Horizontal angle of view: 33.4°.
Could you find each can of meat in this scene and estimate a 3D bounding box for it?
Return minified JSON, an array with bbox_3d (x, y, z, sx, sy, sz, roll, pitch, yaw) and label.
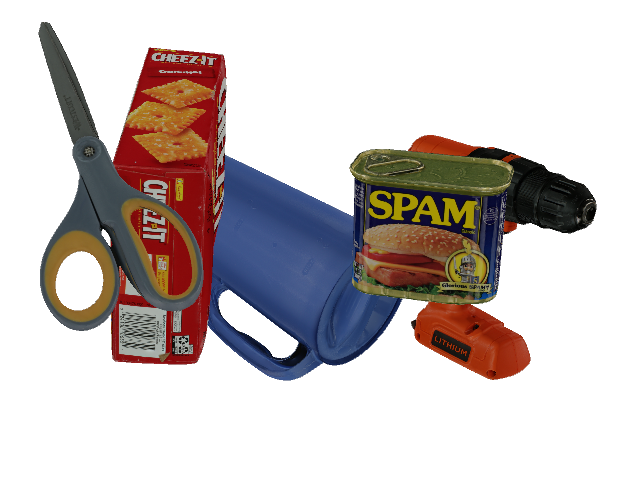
[{"bbox_3d":[0.070,-0.009,0.693,0.102,0.084,0.057,7,24,13],"label":"can of meat"}]

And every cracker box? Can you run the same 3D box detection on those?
[{"bbox_3d":[-0.112,-0.033,0.820,0.072,0.164,0.213,4,31,-3],"label":"cracker box"}]

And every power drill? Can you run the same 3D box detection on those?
[{"bbox_3d":[0.142,0.016,0.885,0.057,0.188,0.185,-14,26,-36],"label":"power drill"}]

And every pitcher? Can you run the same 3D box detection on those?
[{"bbox_3d":[-0.050,0.015,1.026,0.243,0.145,0.148,30,31,31],"label":"pitcher"}]

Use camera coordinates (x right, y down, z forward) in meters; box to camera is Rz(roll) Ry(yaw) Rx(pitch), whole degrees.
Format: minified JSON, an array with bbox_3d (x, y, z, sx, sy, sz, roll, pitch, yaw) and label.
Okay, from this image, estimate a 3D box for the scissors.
[{"bbox_3d":[-0.142,-0.032,0.601,0.096,0.202,0.016,-35,-19,-13],"label":"scissors"}]
